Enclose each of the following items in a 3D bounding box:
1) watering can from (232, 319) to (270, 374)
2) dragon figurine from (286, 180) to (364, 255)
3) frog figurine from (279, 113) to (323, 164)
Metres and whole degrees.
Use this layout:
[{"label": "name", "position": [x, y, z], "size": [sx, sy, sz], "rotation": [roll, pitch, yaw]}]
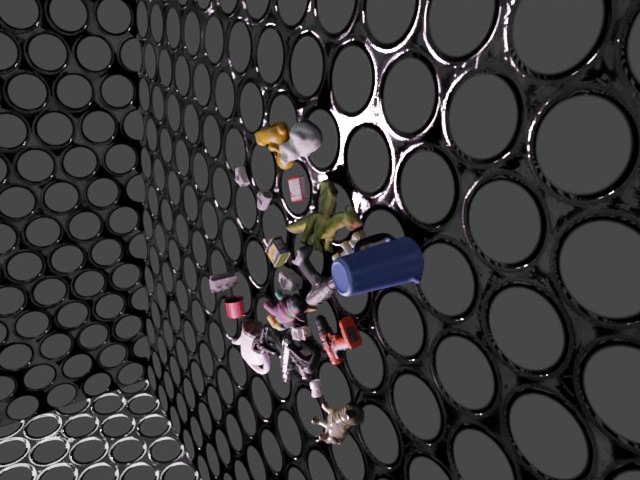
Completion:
[{"label": "watering can", "position": [-0.323, 0.464, 2.351], "size": [0.351, 0.104, 0.221], "rotation": [28, -60, 49]}, {"label": "dragon figurine", "position": [0.005, -0.089, 1.768], "size": [0.414, 0.122, 0.241], "rotation": [29, -76, 52]}, {"label": "frog figurine", "position": [-0.069, -0.321, 1.728], "size": [0.123, 0.135, 0.161], "rotation": [28, -107, 15]}]
